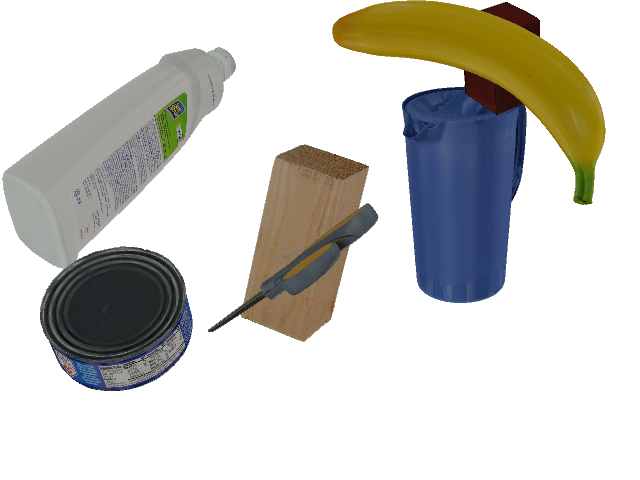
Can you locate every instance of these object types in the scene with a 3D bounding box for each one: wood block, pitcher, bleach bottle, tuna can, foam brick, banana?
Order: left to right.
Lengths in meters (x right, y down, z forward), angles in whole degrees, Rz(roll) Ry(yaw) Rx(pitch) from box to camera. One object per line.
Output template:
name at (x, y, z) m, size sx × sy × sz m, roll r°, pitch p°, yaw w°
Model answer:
tuna can at (-0.120, 0.046, 0.633) m, size 0.086 × 0.086 × 0.034 m, roll 0°, pitch -42°, yaw 6°
bleach bottle at (-0.165, -0.090, 0.953) m, size 0.068 × 0.102 × 0.250 m, roll 30°, pitch 55°, yaw 22°
wood block at (-0.020, 0.001, 1.277) m, size 0.090 × 0.206 × 0.090 m, roll 20°, pitch 22°, yaw 17°
pitcher at (0.175, -0.057, 1.272) m, size 0.149 × 0.243 × 0.145 m, roll -1°, pitch 25°, yaw 5°
banana at (0.099, -0.103, 0.647) m, size 0.198 × 0.069 × 0.037 m, roll 37°, pitch -2°, yaw 19°
foam brick at (0.161, -0.163, 0.950) m, size 0.053 × 0.078 × 0.051 m, roll -24°, pitch 38°, yaw -16°

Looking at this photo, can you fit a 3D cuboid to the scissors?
scissors at (-0.036, 0.039, 0.806) m, size 0.202 × 0.016 × 0.096 m, roll -38°, pitch 7°, yaw 28°
